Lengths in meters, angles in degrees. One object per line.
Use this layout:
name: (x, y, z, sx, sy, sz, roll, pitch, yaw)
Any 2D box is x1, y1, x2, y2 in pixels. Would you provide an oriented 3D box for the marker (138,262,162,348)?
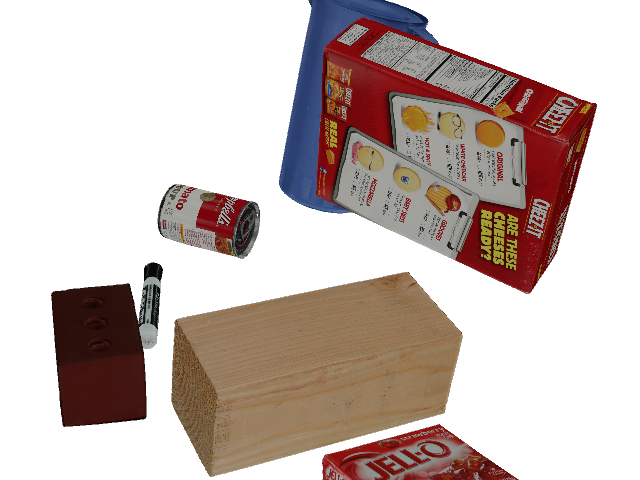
marker: (-0.164, 0.060, 1.029, 0.020, 0.020, 0.121, 0, 33, -5)

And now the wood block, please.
wood block: (-0.005, 0.102, 0.843, 0.205, 0.090, 0.091, -10, 37, -25)

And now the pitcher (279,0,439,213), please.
pitcher: (0.037, -0.155, 1.223, 0.145, 0.243, 0.149, 10, 22, -11)

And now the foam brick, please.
foam brick: (-0.141, 0.072, 0.675, 0.053, 0.051, 0.078, -5, 33, -15)

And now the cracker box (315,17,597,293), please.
cracker box: (0.104, -0.073, 0.886, 0.214, 0.164, 0.072, 25, 48, 21)

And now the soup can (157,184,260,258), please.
soup can: (-0.130, -0.024, 1.251, 0.102, 0.068, 0.068, 14, 5, 18)

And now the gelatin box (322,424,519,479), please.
gelatin box: (0.056, 0.139, 0.604, 0.089, 0.030, 0.073, -7, 22, -33)
